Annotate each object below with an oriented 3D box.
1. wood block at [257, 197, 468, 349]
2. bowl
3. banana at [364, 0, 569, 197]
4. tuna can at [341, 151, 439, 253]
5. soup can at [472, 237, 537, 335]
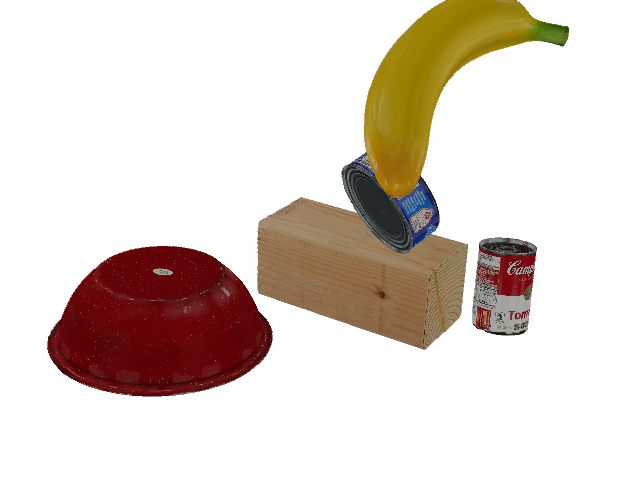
[{"bbox_3d":[0.041,0.032,1.138,0.206,0.091,0.090,17,30,28],"label":"wood block"},{"bbox_3d":[-0.114,0.047,0.763,0.162,0.055,0.162,2,23,-1],"label":"bowl"},{"bbox_3d":[0.070,-0.095,0.594,0.070,0.037,0.197,29,50,22],"label":"banana"},{"bbox_3d":[0.057,-0.034,0.859,0.033,0.086,0.086,-36,11,-16],"label":"tuna can"},{"bbox_3d":[0.217,0.054,1.267,0.068,0.102,0.068,3,15,-1],"label":"soup can"}]
